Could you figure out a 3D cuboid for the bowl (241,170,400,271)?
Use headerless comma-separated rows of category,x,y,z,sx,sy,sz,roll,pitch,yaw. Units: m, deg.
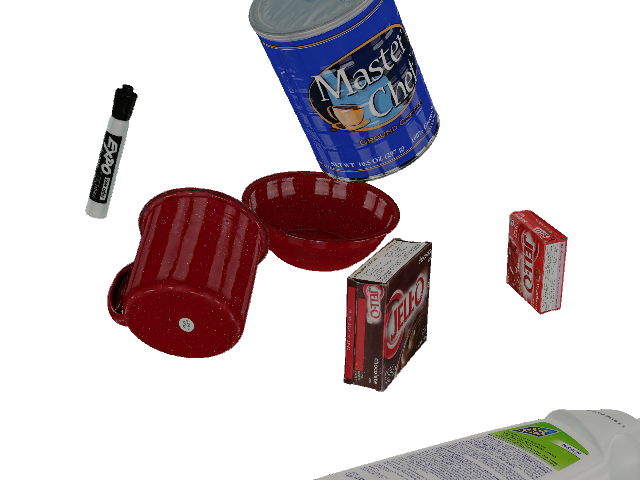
bowl,-0.002,-0.014,1.090,0.162,0.055,0.162,6,28,-3

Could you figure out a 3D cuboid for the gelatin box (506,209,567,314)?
gelatin box,0.228,0.022,1.135,0.030,0.089,0.073,-11,29,-17

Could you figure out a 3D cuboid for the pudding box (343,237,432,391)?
pudding box,0.055,0.056,0.853,0.039,0.090,0.113,9,20,19

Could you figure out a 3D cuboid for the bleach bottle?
bleach bottle,0.113,0.145,0.600,0.250,0.068,0.103,-10,21,-31

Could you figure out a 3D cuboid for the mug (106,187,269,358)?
mug,-0.097,0.028,0.724,0.117,0.081,0.093,-13,-45,24

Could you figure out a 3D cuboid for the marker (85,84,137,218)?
marker,-0.178,-0.076,0.911,0.020,0.121,0.020,16,23,-7

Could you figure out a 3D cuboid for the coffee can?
coffee can,0.020,-0.129,0.799,0.103,0.102,0.140,0,-44,30
